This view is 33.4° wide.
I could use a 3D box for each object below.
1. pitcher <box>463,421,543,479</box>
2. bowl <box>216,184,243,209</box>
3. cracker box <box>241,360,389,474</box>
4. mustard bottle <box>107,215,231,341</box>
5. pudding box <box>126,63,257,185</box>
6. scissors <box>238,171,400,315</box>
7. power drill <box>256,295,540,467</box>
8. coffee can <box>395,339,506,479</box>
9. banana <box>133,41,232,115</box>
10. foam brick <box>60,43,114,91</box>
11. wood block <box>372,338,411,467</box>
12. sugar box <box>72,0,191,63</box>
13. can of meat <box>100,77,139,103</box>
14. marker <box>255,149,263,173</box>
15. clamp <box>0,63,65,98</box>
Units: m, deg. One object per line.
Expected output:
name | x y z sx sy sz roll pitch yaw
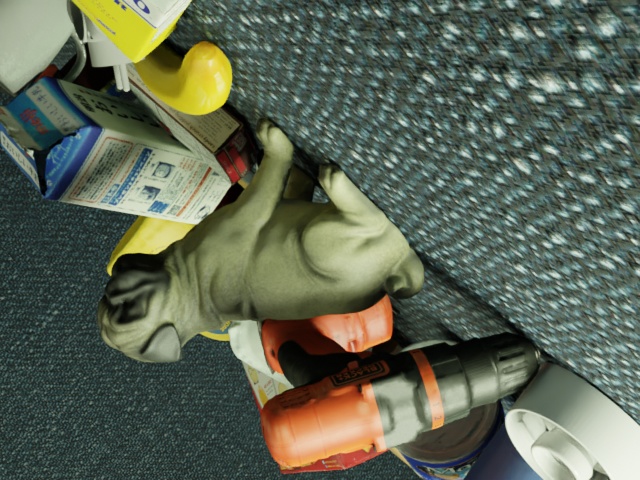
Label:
pitcher | 0.137 0.253 0.793 0.145 0.243 0.149 37 177 20
bowl | -0.103 -0.004 1.120 0.055 0.162 0.162 -8 144 27
cracker box | -0.018 0.143 1.171 0.164 0.072 0.214 -28 80 61
mustard bottle | -0.104 0.044 1.041 0.191 0.096 0.058 35 -162 -15
pudding box | -0.104 -0.101 0.858 0.113 0.039 0.090 40 173 12
scissors | -0.007 0.001 1.008 0.201 0.016 0.096 43 174 -3
power drill | 0.038 0.081 0.742 0.188 0.184 0.057 -133 30 -72
coffee can | 0.109 0.155 0.928 0.103 0.103 0.140 40 172 24
banana | -0.099 -0.117 0.746 0.069 0.037 0.198 47 171 -31
foam brick | -0.234 -0.168 1.106 0.053 0.051 0.078 43 173 -9
wood block | 0.077 0.184 1.301 0.090 0.091 0.206 36 169 42
sugar box | -0.115 -0.155 0.592 0.093 0.048 0.176 45 173 -10
can of meat | -0.171 -0.116 1.056 0.084 0.057 0.102 45 172 4
marker | -0.044 -0.056 0.867 0.020 0.020 0.121 43 173 1
clamp | -0.257 -0.133 1.067 0.164 0.036 0.210 35 170 -10
